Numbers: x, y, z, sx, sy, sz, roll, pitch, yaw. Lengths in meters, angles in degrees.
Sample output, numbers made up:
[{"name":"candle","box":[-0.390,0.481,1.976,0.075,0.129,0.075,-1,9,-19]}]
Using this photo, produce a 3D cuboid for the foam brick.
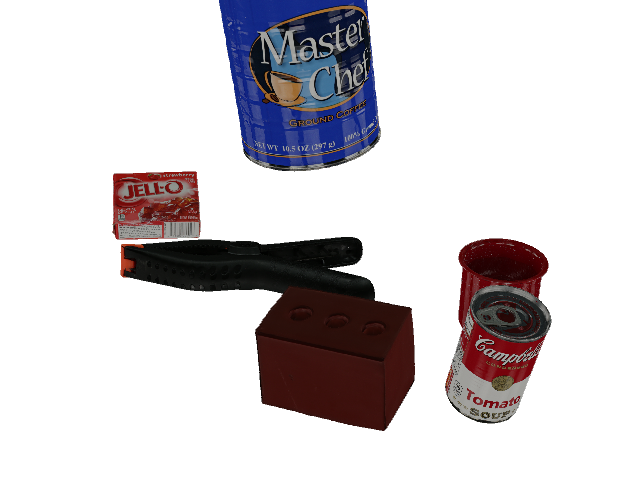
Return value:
[{"name":"foam brick","box":[0.009,0.066,0.604,0.078,0.051,0.053,9,31,19]}]

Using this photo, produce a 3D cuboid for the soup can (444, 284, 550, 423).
[{"name":"soup can","box":[0.149,0.098,0.911,0.068,0.102,0.068,7,38,-5]}]

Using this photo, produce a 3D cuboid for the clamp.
[{"name":"clamp","box":[-0.056,0.023,0.861,0.210,0.036,0.164,1,11,-8]}]

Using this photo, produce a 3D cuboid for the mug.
[{"name":"mug","box":[0.187,0.049,1.138,0.093,0.081,0.117,-5,30,-10]}]

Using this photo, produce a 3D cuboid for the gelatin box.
[{"name":"gelatin box","box":[-0.171,-0.037,1.111,0.089,0.073,0.030,-1,-42,-9]}]

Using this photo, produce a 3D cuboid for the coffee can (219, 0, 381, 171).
[{"name":"coffee can","box":[-0.015,-0.134,0.747,0.103,0.140,0.103,-6,30,3]}]
